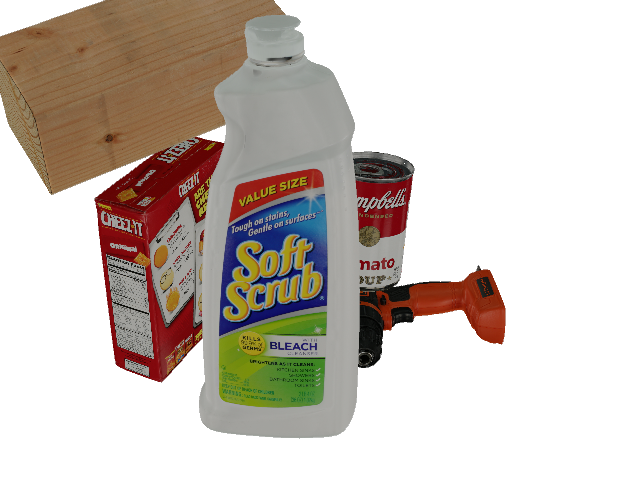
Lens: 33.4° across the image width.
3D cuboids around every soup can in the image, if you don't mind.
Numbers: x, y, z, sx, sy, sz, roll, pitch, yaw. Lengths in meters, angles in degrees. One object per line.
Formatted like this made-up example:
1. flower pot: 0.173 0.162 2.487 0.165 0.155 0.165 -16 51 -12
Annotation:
1. soup can: 0.040 -0.017 0.902 0.068 0.102 0.068 4 23 -2

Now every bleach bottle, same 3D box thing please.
1. bleach bottle: -0.029 -0.004 0.620 0.102 0.251 0.068 2 28 9

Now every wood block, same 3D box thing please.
1. wood block: -0.134 -0.129 0.822 0.205 0.090 0.091 -25 -32 -21

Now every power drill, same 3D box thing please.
1. power drill: 0.112 0.084 1.216 0.187 0.057 0.184 -1 27 -1

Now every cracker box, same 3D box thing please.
1. cracker box: -0.162 0.016 1.146 0.072 0.214 0.164 14 35 22
